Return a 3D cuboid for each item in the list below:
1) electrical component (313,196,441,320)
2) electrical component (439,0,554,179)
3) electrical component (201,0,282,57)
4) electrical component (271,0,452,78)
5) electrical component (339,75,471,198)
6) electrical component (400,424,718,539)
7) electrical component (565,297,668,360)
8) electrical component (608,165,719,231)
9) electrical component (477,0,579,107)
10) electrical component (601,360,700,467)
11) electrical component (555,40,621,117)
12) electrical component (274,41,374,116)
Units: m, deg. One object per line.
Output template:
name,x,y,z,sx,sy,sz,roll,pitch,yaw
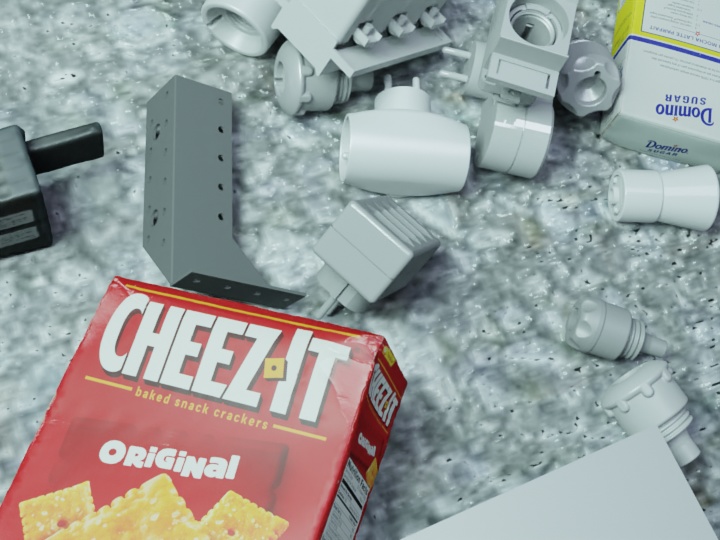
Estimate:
electrical component,0.000,0.000,0.639,0.047,0.083,0.075,42,105,8
electrical component,0.089,-0.131,0.717,0.074,0.052,0.138,12,66,-6
electrical component,-0.071,-0.173,0.703,0.055,0.055,0.047,29,69,2
electrical component,0.009,-0.171,0.684,0.078,0.063,0.121,48,38,10
electrical component,0.028,-0.091,0.693,0.077,0.044,0.079,4,67,-10
electrical component,0.099,0.173,0.587,0.186,0.060,0.105,-20,73,-18
electrical component,0.161,0.040,0.670,0.061,0.035,0.035,18,65,-6
electrical component,0.198,-0.048,0.711,0.065,0.044,0.044,1,67,-5
electrical component,0.100,-0.137,0.656,0.042,0.063,0.081,17,67,-4
electrical component,0.180,0.089,0.648,0.048,0.048,0.062,-33,84,-21
electrical component,0.151,-0.135,0.727,0.043,0.043,0.062,10,36,-7
electrical component,-0.023,-0.125,0.698,0.062,0.048,0.048,-5,68,-21
